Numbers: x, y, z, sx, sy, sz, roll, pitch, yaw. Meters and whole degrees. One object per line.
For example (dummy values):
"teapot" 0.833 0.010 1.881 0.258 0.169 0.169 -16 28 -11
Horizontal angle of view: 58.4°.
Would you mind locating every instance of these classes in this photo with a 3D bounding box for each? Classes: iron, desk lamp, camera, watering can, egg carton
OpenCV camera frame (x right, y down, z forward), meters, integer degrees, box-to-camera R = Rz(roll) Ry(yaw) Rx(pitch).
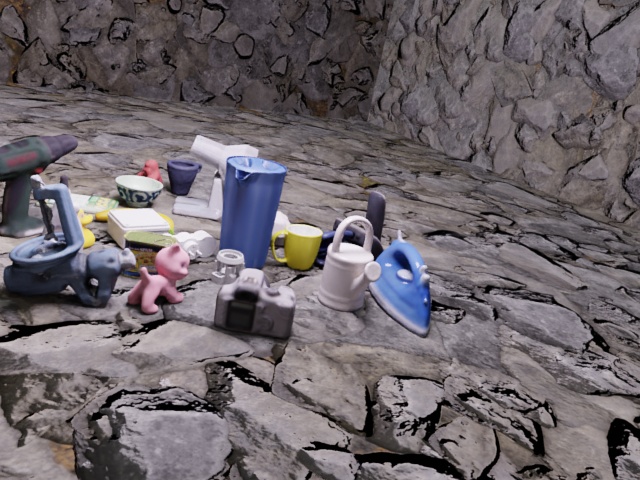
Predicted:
"iron" 0.194 0.084 1.242 0.119 0.141 0.257 6 21 -17
"desk lamp" -0.281 -0.168 1.547 0.203 0.213 0.117 7 20 -12
"camera" -0.114 0.103 1.073 0.143 0.101 0.137 11 20 -3
"watering can" 0.067 0.045 1.196 0.172 0.194 0.101 26 24 34
"egg carton" -0.148 -0.034 1.472 0.150 0.069 0.107 7 20 -15

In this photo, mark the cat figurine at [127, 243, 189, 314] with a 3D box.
"cat figurine" -0.291 0.059 1.064 0.067 0.118 0.128 20 21 22

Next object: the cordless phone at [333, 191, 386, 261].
"cordless phone" 0.109 -0.048 1.487 0.147 0.185 0.094 27 25 36

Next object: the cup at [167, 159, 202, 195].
"cup" -0.400 -0.184 1.696 0.091 0.095 0.118 24 23 30

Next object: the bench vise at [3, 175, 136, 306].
"bench vise" -0.433 -0.002 0.999 0.208 0.220 0.121 0 23 -30

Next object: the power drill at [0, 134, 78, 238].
"power drill" -0.623 -0.119 1.223 0.075 0.208 0.230 21 22 24

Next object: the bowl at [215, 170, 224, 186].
"bowl" -0.244 -0.162 1.757 0.167 0.075 0.167 11 20 -4

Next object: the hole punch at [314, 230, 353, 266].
"hole punch" 0.013 0.005 1.426 0.109 0.091 0.100 -6 27 -41

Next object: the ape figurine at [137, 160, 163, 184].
"ape figurine" -0.492 -0.188 1.660 0.076 0.092 0.077 0 23 -29

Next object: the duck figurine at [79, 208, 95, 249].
"duck figurine" -0.531 -0.030 1.215 0.105 0.086 0.077 -4 25 -36

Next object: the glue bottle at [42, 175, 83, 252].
"glue bottle" -0.511 -0.046 1.142 0.078 0.173 0.037 -1 24 -32
